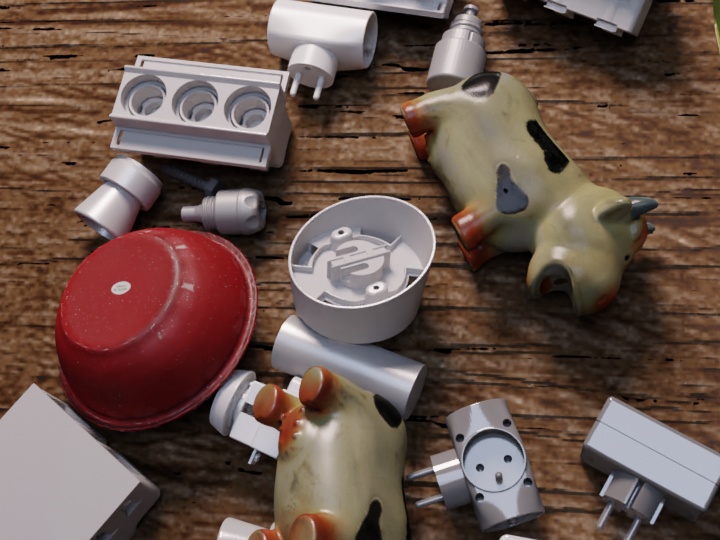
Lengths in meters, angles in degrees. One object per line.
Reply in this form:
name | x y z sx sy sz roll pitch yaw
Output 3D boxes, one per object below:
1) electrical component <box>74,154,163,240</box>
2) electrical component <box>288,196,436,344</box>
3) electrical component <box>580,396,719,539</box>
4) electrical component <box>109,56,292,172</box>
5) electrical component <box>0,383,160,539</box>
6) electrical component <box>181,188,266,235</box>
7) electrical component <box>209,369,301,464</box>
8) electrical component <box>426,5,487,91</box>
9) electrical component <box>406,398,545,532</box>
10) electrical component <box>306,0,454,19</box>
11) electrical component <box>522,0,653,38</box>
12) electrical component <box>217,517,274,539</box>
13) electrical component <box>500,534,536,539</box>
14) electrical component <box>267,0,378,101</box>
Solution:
electrical component | -0.181 -0.053 0.811 0.045 0.045 0.055 29 76 17
electrical component | 0.000 0.000 0.741 0.099 0.064 0.099 2 45 -2
electrical component | 0.178 0.137 0.684 0.083 0.047 0.075 28 76 17
electrical component | -0.117 -0.114 0.814 0.121 0.063 0.078 8 71 12
electrical component | -0.237 0.186 0.723 0.105 0.060 0.186 37 79 19
electrical component | -0.103 -0.043 0.801 0.061 0.035 0.035 -2 70 11
electrical component | -0.069 0.098 0.737 0.055 0.048 0.066 23 83 12
electrical component | 0.076 -0.164 0.815 0.040 0.040 0.078 11 72 12
electrical component | 0.071 0.133 0.703 0.079 0.044 0.077 -18 68 2
electrical component | 0.014 -0.241 0.836 0.121 0.063 0.078 11 55 12
electrical component | 0.162 -0.223 0.807 0.121 0.079 0.063 25 105 17
electrical component | -0.063 0.187 0.704 0.055 0.045 0.045 2 70 9
electrical component | 0.116 0.202 0.662 0.096 0.061 0.061 8 71 12
electrical component | -0.033 -0.167 0.830 0.077 0.044 0.079 11 72 13
